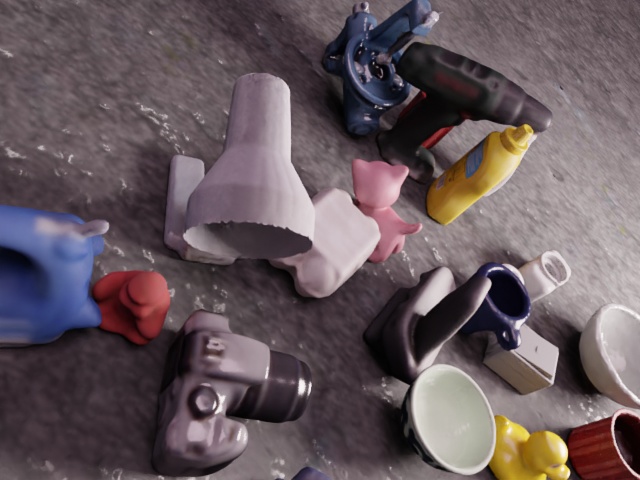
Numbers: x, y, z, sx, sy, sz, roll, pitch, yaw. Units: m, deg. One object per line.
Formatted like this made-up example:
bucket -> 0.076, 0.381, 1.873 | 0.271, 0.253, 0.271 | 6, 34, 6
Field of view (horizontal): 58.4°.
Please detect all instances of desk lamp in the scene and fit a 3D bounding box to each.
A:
desk lamp -> -0.089, -0.053, 0.589 | 0.118, 0.213, 0.203 | 11, 56, -27

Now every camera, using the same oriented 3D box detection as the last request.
camera -> -0.076, 0.146, 0.545 | 0.137, 0.100, 0.143 | 17, 53, -23

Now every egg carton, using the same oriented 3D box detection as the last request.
egg carton -> 0.007, 0.003, 0.712 | 0.107, 0.069, 0.150 | 45, 48, 1

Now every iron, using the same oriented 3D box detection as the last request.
iron -> -0.303, 0.009, 0.461 | 0.259, 0.141, 0.118 | 6, 58, -29

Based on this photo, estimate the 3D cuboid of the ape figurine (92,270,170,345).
ape figurine -> -0.173, 0.057, 0.546 | 0.076, 0.092, 0.078 | -19, 73, -39

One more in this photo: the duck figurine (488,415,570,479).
duck figurine -> 0.255, 0.256, 0.697 | 0.104, 0.086, 0.078 | 50, 48, 5

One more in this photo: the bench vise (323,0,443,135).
bench vise -> 0.081, -0.295, 0.851 | 0.122, 0.219, 0.207 | -12, 68, -37

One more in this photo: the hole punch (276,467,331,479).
hole punch -> -0.009, 0.275, 0.511 | 0.109, 0.091, 0.101 | 41, 48, -4

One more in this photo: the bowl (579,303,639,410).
bowl -> 0.455, 0.186, 0.877 | 0.168, 0.074, 0.167 | 16, 54, -23

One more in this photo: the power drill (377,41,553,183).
power drill -> 0.192, -0.181, 0.856 | 0.230, 0.208, 0.076 | 32, 49, -11

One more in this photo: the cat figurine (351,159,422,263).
cat figurine -> 0.083, -0.049, 0.762 | 0.067, 0.117, 0.128 | -33, 81, -42

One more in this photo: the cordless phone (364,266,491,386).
cordless phone -> 0.151, 0.080, 0.676 | 0.094, 0.184, 0.148 | 42, 48, -2

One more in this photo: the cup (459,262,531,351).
cup -> 0.222, 0.102, 0.769 | 0.092, 0.094, 0.117 | 8, 57, -29

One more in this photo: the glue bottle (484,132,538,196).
glue bottle -> 0.297, -0.138, 0.919 | 0.078, 0.172, 0.037 | 23, 51, -19
